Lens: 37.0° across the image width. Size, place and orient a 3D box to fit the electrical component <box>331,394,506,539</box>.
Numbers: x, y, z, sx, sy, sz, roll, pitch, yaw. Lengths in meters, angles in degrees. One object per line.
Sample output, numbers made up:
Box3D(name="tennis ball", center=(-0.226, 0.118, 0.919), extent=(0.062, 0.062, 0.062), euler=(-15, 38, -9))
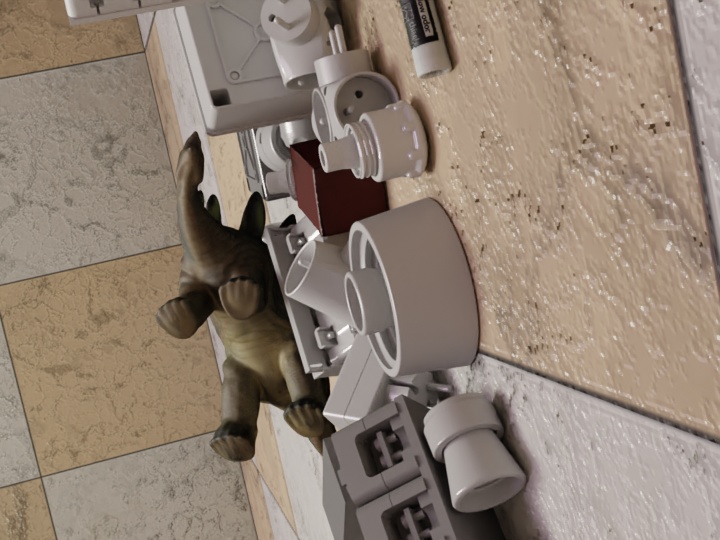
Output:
Box3D(name="electrical component", center=(0.043, 0.163, 0.652), extent=(0.089, 0.062, 0.150), euler=(34, -150, -55))

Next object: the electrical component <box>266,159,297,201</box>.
Box3D(name="electrical component", center=(-0.043, -0.073, 0.854), extent=(0.048, 0.062, 0.048), euler=(-7, -90, -77))

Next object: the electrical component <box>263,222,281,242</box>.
Box3D(name="electrical component", center=(-0.087, -0.015, 1.180), extent=(0.044, 0.044, 0.065), euler=(-130, 24, -64))

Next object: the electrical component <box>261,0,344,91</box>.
Box3D(name="electrical component", center=(-0.043, -0.170, 0.740), extent=(0.079, 0.043, 0.077), euler=(10, -110, -71))

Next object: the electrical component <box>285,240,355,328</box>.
Box3D(name="electrical component", center=(0.000, 0.000, 0.751), extent=(0.079, 0.077, 0.044), euler=(-56, 20, 20))

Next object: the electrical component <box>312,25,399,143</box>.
Box3D(name="electrical component", center=(-0.008, -0.120, 0.706), extent=(0.077, 0.044, 0.079), euler=(-176, 73, -77))

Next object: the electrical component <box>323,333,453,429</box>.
Box3D(name="electrical component", center=(0.027, 0.084, 0.730), extent=(0.077, 0.065, 0.047), euler=(4, 149, 37))

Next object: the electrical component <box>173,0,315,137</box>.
Box3D(name="electrical component", center=(-0.075, -0.166, 0.806), extent=(0.056, 0.109, 0.108), euler=(126, 129, -70))

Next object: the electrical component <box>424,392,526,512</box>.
Box3D(name="electrical component", center=(0.065, 0.105, 0.620), extent=(0.045, 0.045, 0.055), euler=(93, 159, -53))

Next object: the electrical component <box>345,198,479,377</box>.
Box3D(name="electrical component", center=(0.025, 0.014, 0.666), extent=(0.108, 0.060, 0.108), euler=(167, 90, -78))

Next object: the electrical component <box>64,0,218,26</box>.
Box3D(name="electrical component", center=(-0.107, -0.232, 0.695), extent=(0.060, 0.186, 0.105), euler=(96, 157, -57))

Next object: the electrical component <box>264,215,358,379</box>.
Box3D(name="electrical component", center=(-0.019, 0.016, 0.838), extent=(0.063, 0.079, 0.121), euler=(-39, 61, 44))

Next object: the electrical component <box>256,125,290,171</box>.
Box3D(name="electrical component", center=(-0.057, -0.111, 0.915), extent=(0.047, 0.055, 0.055), euler=(-173, 70, -73))

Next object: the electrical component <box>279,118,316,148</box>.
Box3D(name="electrical component", center=(-0.046, -0.131, 0.865), extent=(0.043, 0.043, 0.062), euler=(-145, 43, -72))

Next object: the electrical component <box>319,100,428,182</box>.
Box3D(name="electrical component", center=(0.007, -0.074, 0.647), extent=(0.048, 0.062, 0.048), euler=(166, 90, -78))

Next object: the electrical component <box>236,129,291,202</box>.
Box3D(name="electrical component", center=(-0.080, -0.124, 0.994), extent=(0.109, 0.056, 0.108), euler=(-148, 46, -73))
